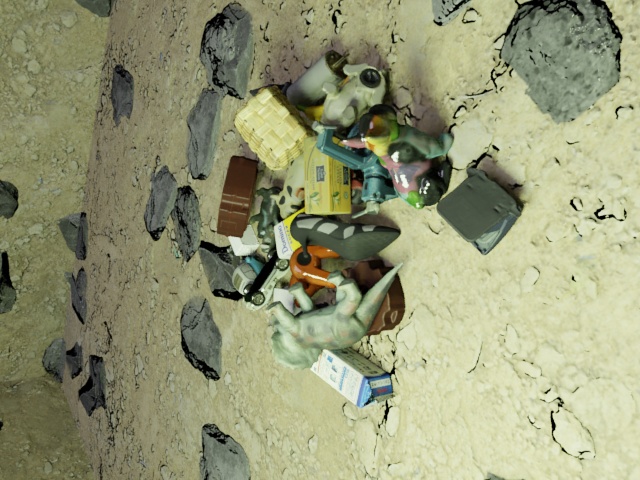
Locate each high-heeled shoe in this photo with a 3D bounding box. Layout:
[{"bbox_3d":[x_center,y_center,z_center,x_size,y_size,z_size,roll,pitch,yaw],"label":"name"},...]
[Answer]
[{"bbox_3d":[0.052,-0.027,1.230,0.145,0.249,0.086,-94,-8,-46],"label":"high-heeled shoe"}]

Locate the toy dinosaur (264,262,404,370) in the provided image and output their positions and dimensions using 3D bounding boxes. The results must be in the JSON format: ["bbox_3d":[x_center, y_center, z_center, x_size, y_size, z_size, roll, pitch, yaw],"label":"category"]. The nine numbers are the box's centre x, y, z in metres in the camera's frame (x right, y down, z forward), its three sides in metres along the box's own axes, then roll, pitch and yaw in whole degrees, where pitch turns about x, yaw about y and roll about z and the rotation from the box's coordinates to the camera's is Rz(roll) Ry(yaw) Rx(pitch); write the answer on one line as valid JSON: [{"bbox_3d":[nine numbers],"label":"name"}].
[{"bbox_3d":[0.026,0.178,1.181,0.405,0.131,0.192,-16,111,31],"label":"toy dinosaur"}]

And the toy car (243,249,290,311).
[{"bbox_3d":[-0.142,0.104,1.466,0.201,0.056,0.074,-56,34,-3],"label":"toy car"}]

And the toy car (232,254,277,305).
[{"bbox_3d":[-0.201,0.118,1.558,0.162,0.103,0.109,51,128,40],"label":"toy car"}]

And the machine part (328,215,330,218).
[{"bbox_3d":[-0.003,-0.004,1.368,0.084,0.039,0.138,53,126,31],"label":"machine part"}]

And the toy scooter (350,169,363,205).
[{"bbox_3d":[0.042,-0.155,1.285,0.184,0.075,0.135,8,96,48],"label":"toy scooter"}]

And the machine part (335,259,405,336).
[{"bbox_3d":[0.111,0.131,1.214,0.179,0.056,0.179,1,91,49],"label":"machine part"}]

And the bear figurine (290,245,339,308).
[{"bbox_3d":[-0.015,0.092,1.328,0.195,0.132,0.120,84,-169,-60],"label":"bear figurine"}]

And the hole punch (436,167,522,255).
[{"bbox_3d":[0.294,-0.048,0.983,0.116,0.092,0.142,-41,51,7],"label":"hole punch"}]

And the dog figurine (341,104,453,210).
[{"bbox_3d":[0.147,-0.159,1.046,0.109,0.219,0.191,9,96,54],"label":"dog figurine"}]

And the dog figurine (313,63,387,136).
[{"bbox_3d":[0.071,-0.309,1.254,0.121,0.172,0.190,64,168,9],"label":"dog figurine"}]

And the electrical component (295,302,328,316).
[{"bbox_3d":[-0.030,0.208,1.370,0.119,0.075,0.048,-50,53,33],"label":"electrical component"}]

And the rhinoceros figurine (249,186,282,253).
[{"bbox_3d":[-0.137,-0.057,1.512,0.112,0.073,0.190,15,101,42],"label":"rhinoceros figurine"}]

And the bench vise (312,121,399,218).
[{"bbox_3d":[0.078,-0.173,1.128,0.129,0.240,0.223,4,77,54],"label":"bench vise"}]

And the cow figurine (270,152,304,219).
[{"bbox_3d":[-0.062,-0.143,1.403,0.127,0.085,0.194,31,110,48],"label":"cow figurine"}]

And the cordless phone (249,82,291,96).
[{"bbox_3d":[-0.124,-0.338,1.501,0.147,0.089,0.184,4,104,50],"label":"cordless phone"}]

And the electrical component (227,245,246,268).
[{"bbox_3d":[-0.254,0.057,1.667,0.102,0.045,0.078,56,129,34],"label":"electrical component"}]

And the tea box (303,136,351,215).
[{"bbox_3d":[0.017,-0.142,1.195,0.068,0.098,0.169,-3,90,34],"label":"tea box"}]

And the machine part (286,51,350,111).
[{"bbox_3d":[-0.008,-0.395,1.347,0.243,0.079,0.079,-28,68,48],"label":"machine part"}]

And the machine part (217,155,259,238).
[{"bbox_3d":[-0.234,-0.122,1.538,0.201,0.087,0.201,113,165,-57],"label":"machine part"}]
